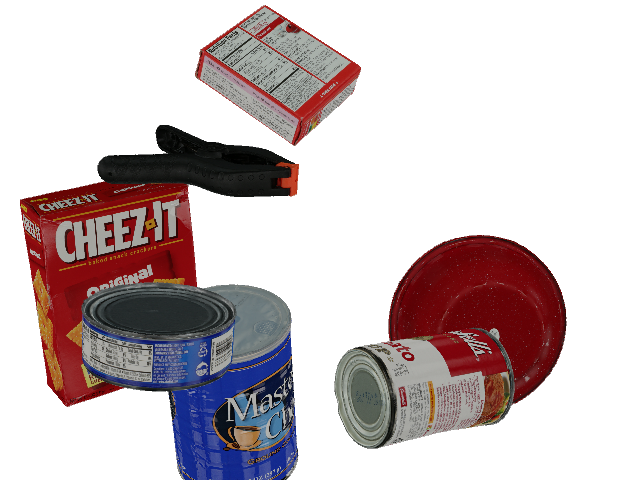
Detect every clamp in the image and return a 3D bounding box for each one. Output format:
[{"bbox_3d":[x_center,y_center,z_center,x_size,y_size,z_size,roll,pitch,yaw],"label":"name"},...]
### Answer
[{"bbox_3d":[-0.106,-0.064,0.938,0.172,0.039,0.120,13,31,26],"label":"clamp"}]

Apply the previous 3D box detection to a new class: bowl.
[{"bbox_3d":[0.142,0.078,0.928,0.162,0.162,0.055,0,6,-4],"label":"bowl"}]

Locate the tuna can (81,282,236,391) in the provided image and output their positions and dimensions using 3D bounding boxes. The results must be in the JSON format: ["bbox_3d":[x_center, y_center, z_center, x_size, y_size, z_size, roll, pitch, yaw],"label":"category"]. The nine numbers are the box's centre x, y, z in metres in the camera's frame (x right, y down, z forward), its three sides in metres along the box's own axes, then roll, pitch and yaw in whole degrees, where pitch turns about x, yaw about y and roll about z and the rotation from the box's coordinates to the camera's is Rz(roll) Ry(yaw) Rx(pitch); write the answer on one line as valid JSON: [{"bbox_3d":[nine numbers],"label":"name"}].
[{"bbox_3d":[-0.091,0.053,0.599,0.086,0.034,0.086,4,16,-1],"label":"tuna can"}]

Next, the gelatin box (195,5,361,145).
[{"bbox_3d":[-0.029,-0.115,0.733,0.089,0.030,0.073,35,52,12],"label":"gelatin box"}]

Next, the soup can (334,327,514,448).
[{"bbox_3d":[0.069,0.098,0.714,0.102,0.068,0.069,-5,3,-32],"label":"soup can"}]

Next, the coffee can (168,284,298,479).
[{"bbox_3d":[-0.072,0.121,0.860,0.103,0.140,0.103,-2,30,1],"label":"coffee can"}]

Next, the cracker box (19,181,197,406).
[{"bbox_3d":[-0.214,0.049,1.125,0.163,0.214,0.072,-15,25,-29],"label":"cracker box"}]
